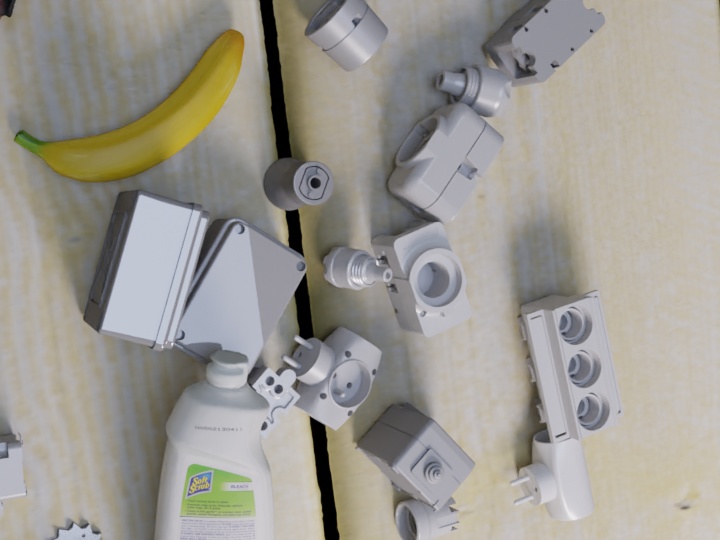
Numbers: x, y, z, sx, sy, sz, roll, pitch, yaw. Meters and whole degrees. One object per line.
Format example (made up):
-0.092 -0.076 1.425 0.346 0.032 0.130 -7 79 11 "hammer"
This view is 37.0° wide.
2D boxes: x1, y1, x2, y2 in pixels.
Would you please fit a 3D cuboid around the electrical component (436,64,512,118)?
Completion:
0.098 -0.159 0.941 0.062 0.043 0.043 10 89 -22 "electrical component"

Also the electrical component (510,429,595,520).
0.174 0.194 0.996 0.079 0.044 0.077 -16 100 -21 "electrical component"

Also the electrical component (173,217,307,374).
-0.103 0.022 0.860 0.078 0.057 0.113 32 81 -22 "electrical component"

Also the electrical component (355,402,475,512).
0.052 0.156 0.913 0.061 0.096 0.061 -47 109 -14 "electrical component"

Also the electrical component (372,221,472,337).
0.055 0.007 0.927 0.050 0.056 0.089 -24 102 -20 "electrical component"

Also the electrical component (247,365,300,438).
-0.084 0.104 0.874 0.048 0.055 0.066 45 77 -19 "electrical component"

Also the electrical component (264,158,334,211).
-0.048 -0.070 0.873 0.044 0.065 0.044 -2 94 -23 "electrical component"

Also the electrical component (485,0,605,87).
0.162 -0.210 0.958 0.089 0.056 0.050 -44 108 -14 "electrical component"

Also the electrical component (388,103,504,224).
0.071 -0.095 0.928 0.059 0.054 0.095 38 79 -21 "electrical component"

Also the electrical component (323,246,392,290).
0.000 0.000 0.897 0.035 0.061 0.035 -14 108 -48 "electrical component"

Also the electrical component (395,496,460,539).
0.061 0.220 0.953 0.046 0.040 0.040 -8 96 -29 "electrical component"

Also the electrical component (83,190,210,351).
-0.163 -0.002 0.805 0.056 0.109 0.108 16 87 -20 "electrical component"

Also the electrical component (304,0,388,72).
-0.010 -0.197 0.887 0.047 0.055 0.055 42 77 -23 "electrical component"

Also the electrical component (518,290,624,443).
0.190 0.086 0.985 0.079 0.063 0.121 -17 100 -21 "electrical component"

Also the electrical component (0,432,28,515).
-0.283 0.150 0.801 0.064 0.042 0.081 -6 97 -26 "electrical component"

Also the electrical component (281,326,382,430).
-0.031 0.082 0.898 0.079 0.044 0.077 37 79 -31 "electrical component"
